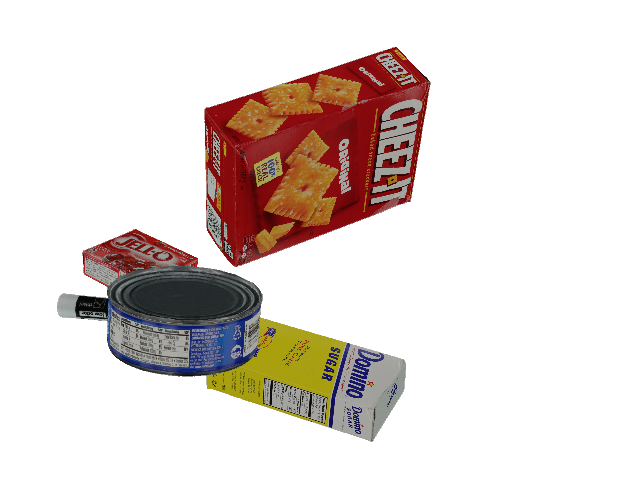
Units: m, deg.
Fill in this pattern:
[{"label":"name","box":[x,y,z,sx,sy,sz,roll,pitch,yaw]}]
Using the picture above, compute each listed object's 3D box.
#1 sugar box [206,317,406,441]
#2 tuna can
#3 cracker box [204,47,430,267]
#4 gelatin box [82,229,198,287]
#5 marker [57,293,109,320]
[{"label":"sugar box","box":[-0.014,0.129,1.035,0.176,0.048,0.093,12,29,19]},{"label":"tuna can","box":[-0.076,0.044,0.595,0.086,0.034,0.086,4,17,-2]},{"label":"cracker box","box":[-0.004,-0.079,1.043,0.213,0.164,0.072,-21,52,-22]},{"label":"gelatin box","box":[-0.177,0.024,1.048,0.089,0.030,0.073,24,31,29]},{"label":"marker","box":[-0.144,0.055,0.828,0.121,0.020,0.020,4,1,10]}]
